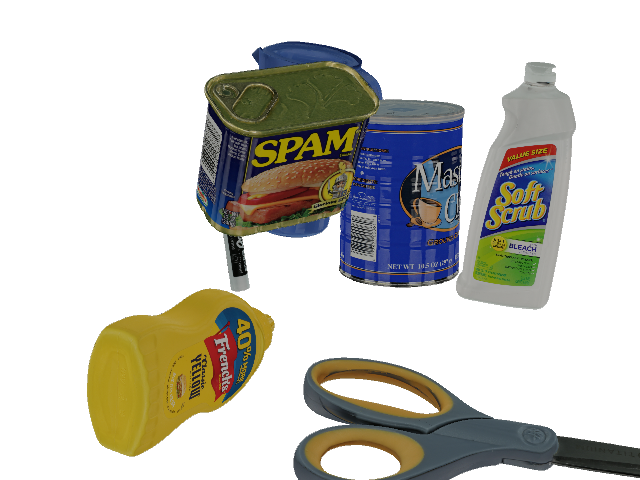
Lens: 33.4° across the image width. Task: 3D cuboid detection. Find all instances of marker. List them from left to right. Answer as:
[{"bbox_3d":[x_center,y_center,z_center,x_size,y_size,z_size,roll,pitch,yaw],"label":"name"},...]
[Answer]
[{"bbox_3d":[-0.087,-0.010,1.048,0.020,0.121,0.020,-7,16,2],"label":"marker"}]

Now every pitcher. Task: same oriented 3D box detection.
[{"bbox_3d":[-0.018,-0.129,1.390,0.144,0.243,0.149,0,23,-18],"label":"pitcher"}]

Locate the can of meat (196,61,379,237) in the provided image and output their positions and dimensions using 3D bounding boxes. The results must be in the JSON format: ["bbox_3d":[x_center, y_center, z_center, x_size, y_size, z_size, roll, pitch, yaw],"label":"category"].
[{"bbox_3d":[-0.023,-0.055,0.649,0.101,0.084,0.057,-12,48,-27],"label":"can of meat"}]

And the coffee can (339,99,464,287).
[{"bbox_3d":[0.067,-0.042,0.894,0.103,0.140,0.103,0,15,0],"label":"coffee can"}]

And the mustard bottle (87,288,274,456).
[{"bbox_3d":[-0.095,0.089,0.821,0.058,0.096,0.191,12,17,29],"label":"mustard bottle"}]

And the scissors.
[{"bbox_3d":[0.076,0.096,0.449,0.202,0.016,0.096,16,34,23],"label":"scissors"}]

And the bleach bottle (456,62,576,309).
[{"bbox_3d":[0.204,-0.058,1.105,0.103,0.251,0.068,9,20,15],"label":"bleach bottle"}]
